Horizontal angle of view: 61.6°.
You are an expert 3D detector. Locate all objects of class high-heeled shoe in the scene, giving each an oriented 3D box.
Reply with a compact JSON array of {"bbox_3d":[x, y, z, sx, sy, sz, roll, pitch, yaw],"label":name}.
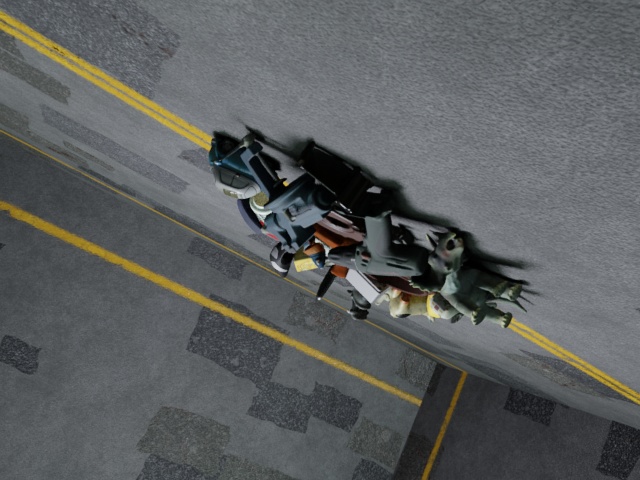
[{"bbox_3d":[-0.066,0.029,1.514,0.145,0.086,0.248,27,135,32],"label":"high-heeled shoe"}]

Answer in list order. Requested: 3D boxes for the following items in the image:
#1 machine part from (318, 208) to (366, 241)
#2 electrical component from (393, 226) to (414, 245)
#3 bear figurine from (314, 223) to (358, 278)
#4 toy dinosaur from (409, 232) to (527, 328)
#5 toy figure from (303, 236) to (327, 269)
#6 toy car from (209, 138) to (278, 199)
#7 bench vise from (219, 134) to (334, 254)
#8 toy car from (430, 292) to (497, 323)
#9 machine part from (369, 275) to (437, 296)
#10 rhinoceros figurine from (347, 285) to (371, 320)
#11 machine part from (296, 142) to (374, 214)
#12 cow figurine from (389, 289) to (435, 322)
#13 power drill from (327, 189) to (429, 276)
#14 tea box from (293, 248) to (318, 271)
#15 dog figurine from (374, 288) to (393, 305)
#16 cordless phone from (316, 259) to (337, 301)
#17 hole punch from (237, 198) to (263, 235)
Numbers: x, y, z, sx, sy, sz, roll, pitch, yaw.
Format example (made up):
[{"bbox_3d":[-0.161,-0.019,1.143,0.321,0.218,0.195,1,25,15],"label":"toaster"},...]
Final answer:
[{"bbox_3d":[0.045,-0.055,1.187,0.179,0.056,0.179,25,169,5],"label":"machine part"},{"bbox_3d":[0.173,0.001,1.193,0.078,0.045,0.102,18,167,26],"label":"electrical component"},{"bbox_3d":[-0.002,-0.008,1.318,0.196,0.131,0.120,17,-157,3],"label":"bear figurine"},{"bbox_3d":[0.325,0.102,1.183,0.192,0.131,0.404,36,-177,35],"label":"toy dinosaur"},{"bbox_3d":[-0.031,0.005,1.387,0.154,0.058,0.064,51,-158,-7],"label":"toy figure"},{"bbox_3d":[-0.174,-0.140,1.147,0.162,0.103,0.109,27,170,1],"label":"toy car"},{"bbox_3d":[-0.082,-0.096,1.053,0.240,0.129,0.224,53,155,-10],"label":"bench vise"},{"bbox_3d":[0.350,0.152,1.302,0.202,0.056,0.074,-4,-142,-35],"label":"toy car"},{"bbox_3d":[0.196,0.065,1.337,0.201,0.087,0.201,26,170,-7],"label":"machine part"},{"bbox_3d":[0.120,0.140,1.575,0.073,0.190,0.112,5,175,-26],"label":"rhinoceros figurine"},{"bbox_3d":[0.022,-0.112,0.951,0.139,0.084,0.039,38,-176,-9],"label":"machine part"},{"bbox_3d":[0.287,0.185,1.559,0.195,0.127,0.086,-5,-135,-28],"label":"cow figurine"},{"bbox_3d":[0.091,-0.006,1.057,0.232,0.086,0.207,11,136,30],"label":"power drill"},{"bbox_3d":[-0.036,0.045,1.680,0.098,0.068,0.169,-11,166,0],"label":"tea box"},{"bbox_3d":[0.245,0.150,1.639,0.190,0.121,0.172,15,178,-27],"label":"dog figurine"},{"bbox_3d":[0.035,0.085,1.518,0.089,0.184,0.146,29,169,1],"label":"cordless phone"},{"bbox_3d":[-0.183,-0.077,1.495,0.116,0.092,0.142,30,172,-7],"label":"hole punch"}]
